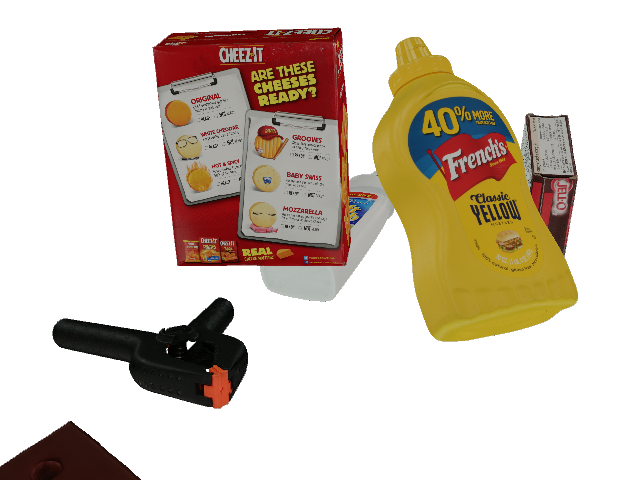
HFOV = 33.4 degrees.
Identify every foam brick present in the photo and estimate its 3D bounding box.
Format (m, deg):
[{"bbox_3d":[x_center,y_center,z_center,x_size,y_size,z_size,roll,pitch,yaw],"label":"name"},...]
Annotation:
[{"bbox_3d":[-0.107,0.131,0.481,0.078,0.051,0.052,28,46,36],"label":"foam brick"}]

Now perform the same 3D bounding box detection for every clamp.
[{"bbox_3d":[-0.111,0.088,0.882,0.164,0.036,0.210,-10,16,-31],"label":"clamp"}]

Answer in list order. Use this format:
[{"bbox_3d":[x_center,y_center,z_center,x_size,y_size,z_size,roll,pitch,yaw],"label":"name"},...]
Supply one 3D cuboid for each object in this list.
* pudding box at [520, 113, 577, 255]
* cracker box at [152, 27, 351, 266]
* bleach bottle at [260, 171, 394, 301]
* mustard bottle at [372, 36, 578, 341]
[{"bbox_3d":[0.179,-0.039,0.854,0.039,0.090,0.113,5,32,3],"label":"pudding box"},{"bbox_3d":[-0.057,-0.084,0.988,0.164,0.214,0.072,0,23,7],"label":"cracker box"},{"bbox_3d":[0.023,-0.020,1.344,0.103,0.068,0.250,10,35,21],"label":"bleach bottle"},{"bbox_3d":[0.083,-0.038,0.651,0.096,0.191,0.058,-8,-20,-28],"label":"mustard bottle"}]
